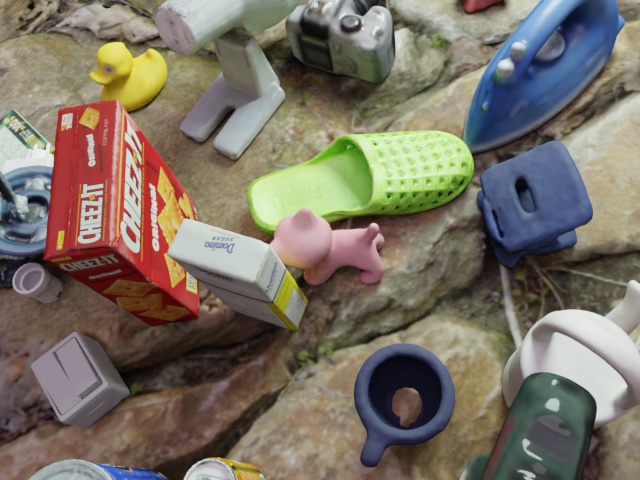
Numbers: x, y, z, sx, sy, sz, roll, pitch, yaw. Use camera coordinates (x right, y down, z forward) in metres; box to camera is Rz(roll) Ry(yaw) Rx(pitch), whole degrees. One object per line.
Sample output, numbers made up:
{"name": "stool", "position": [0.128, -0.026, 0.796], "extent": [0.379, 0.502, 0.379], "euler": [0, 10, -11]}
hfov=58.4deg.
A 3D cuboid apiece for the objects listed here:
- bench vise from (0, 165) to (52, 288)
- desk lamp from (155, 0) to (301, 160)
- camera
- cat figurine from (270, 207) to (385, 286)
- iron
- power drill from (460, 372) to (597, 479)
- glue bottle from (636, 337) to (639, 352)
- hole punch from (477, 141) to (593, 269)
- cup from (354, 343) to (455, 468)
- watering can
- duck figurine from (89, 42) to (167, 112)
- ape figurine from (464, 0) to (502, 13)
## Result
{"name": "bench vise", "position": [-0.364, -0.021, 0.636], "extent": [0.207, 0.220, 0.121], "euler": [-36, 65, -8]}
{"name": "desk lamp", "position": [-0.107, -0.244, 0.701], "extent": [0.117, 0.214, 0.203], "euler": [26, 72, 19]}
{"name": "camera", "position": [0.042, -0.304, 0.767], "extent": [0.143, 0.101, 0.137], "euler": [22, 71, 18]}
{"name": "cat figurine", "position": [0.006, 0.002, 0.625], "extent": [0.127, 0.118, 0.067], "euler": [-6, 65, 6]}
{"name": "iron", "position": [0.258, -0.224, 0.675], "extent": [0.118, 0.142, 0.258], "euler": [38, 76, 22]}
{"name": "power drill", "position": [0.145, 0.223, 0.452], "extent": [0.075, 0.209, 0.230], "euler": [23, 71, 18]}
{"name": "glue bottle", "position": [0.334, 0.071, 0.512], "extent": [0.037, 0.173, 0.078], "euler": [32, 74, 21]}
{"name": "hole punch", "position": [0.229, -0.039, 0.624], "extent": [0.101, 0.091, 0.108], "euler": [-13, 64, 3]}
{"name": "cup", "position": [0.076, 0.166, 0.552], "extent": [0.091, 0.095, 0.118], "euler": [25, 72, 19]}
{"name": "watering can", "position": [0.227, 0.106, 0.501], "extent": [0.100, 0.194, 0.173], "euler": [22, 71, 18]}
{"name": "duck figurine", "position": [-0.269, -0.238, 0.794], "extent": [0.104, 0.086, 0.077], "euler": [-40, 66, -10]}
{"name": "ape figurine", "position": [0.228, -0.364, 0.771], "extent": [0.077, 0.092, 0.076], "euler": [21, 71, 17]}
